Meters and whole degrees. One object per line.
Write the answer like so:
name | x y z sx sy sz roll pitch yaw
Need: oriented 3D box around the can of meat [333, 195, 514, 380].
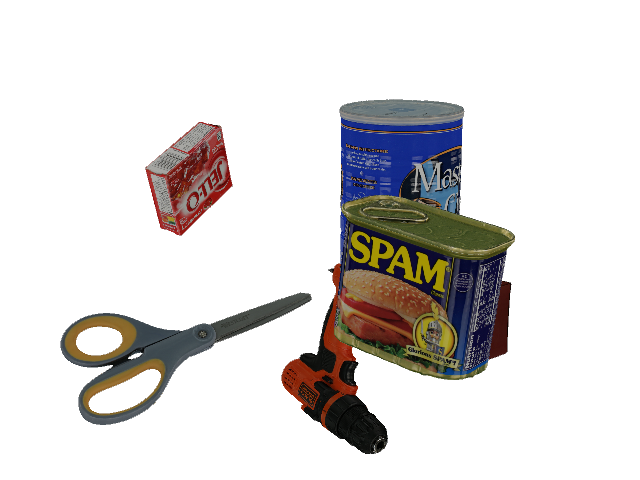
can of meat | 0.058 0.027 0.636 0.102 0.084 0.057 20 23 35

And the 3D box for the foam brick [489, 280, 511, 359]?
foam brick | 0.161 0.080 1.107 0.053 0.078 0.051 12 17 41

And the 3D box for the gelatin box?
gelatin box | -0.124 -0.060 1.026 0.030 0.073 0.089 19 46 28

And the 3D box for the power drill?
power drill | 0.039 0.135 1.251 0.057 0.188 0.185 13 13 -42

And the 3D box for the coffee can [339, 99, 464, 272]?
coffee can | 0.067 -0.042 0.897 0.103 0.140 0.103 0 15 0

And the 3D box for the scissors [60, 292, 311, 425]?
scissors | -0.108 0.065 0.809 0.201 0.096 0.016 -36 -22 -33
